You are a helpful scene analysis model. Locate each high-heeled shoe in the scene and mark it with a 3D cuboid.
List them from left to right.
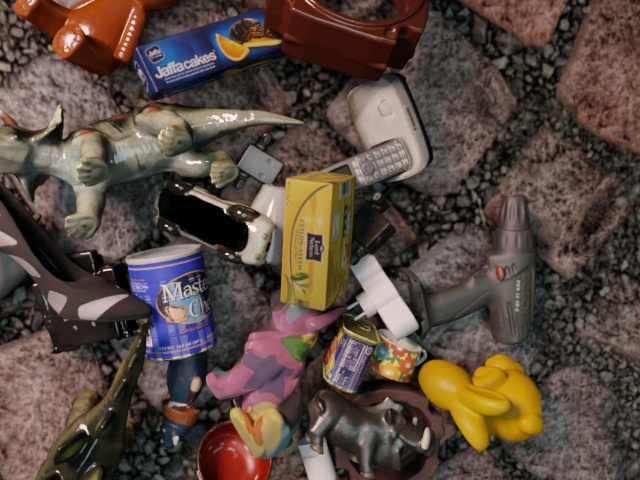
[{"bbox_3d":[-0.322,0.012,0.668,0.249,0.086,0.145,14,104,-7],"label":"high-heeled shoe"}]

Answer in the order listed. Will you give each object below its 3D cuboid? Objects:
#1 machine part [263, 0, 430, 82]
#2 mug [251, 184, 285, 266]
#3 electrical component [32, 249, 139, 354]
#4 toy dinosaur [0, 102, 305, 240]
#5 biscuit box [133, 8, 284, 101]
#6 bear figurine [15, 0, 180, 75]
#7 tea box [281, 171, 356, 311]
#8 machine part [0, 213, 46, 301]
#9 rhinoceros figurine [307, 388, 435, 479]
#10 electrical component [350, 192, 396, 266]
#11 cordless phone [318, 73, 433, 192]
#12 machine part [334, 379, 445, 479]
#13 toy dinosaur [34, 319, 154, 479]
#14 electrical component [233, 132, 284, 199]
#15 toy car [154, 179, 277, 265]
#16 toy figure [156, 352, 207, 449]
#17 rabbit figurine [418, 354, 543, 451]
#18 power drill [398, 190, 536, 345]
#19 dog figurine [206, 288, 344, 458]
[{"bbox_3d":[0.039,-0.320,0.692,0.201,0.087,0.201,14,67,-6],"label":"machine part"},{"bbox_3d":[-0.054,-0.022,0.766,0.109,0.081,0.107,6,100,-33],"label":"mug"},{"bbox_3d":[-0.331,0.083,0.759,0.115,0.058,0.134,-14,99,-6],"label":"electrical component"},{"bbox_3d":[-0.240,-0.126,0.705,0.405,0.192,0.131,-17,136,-21],"label":"toy dinosaur"},{"bbox_3d":[-0.139,-0.246,0.707,0.203,0.059,0.062,-27,100,-20],"label":"biscuit box"},{"bbox_3d":[-0.255,-0.307,0.682,0.196,0.132,0.120,-44,78,7],"label":"bear figurine"},{"bbox_3d":[-0.001,-0.002,0.725,0.068,0.098,0.169,10,105,21],"label":"tea box"},{"bbox_3d":[-0.464,0.057,0.730,0.243,0.079,0.079,-43,100,-1],"label":"machine part"},{"bbox_3d":[0.070,0.273,0.771,0.190,0.073,0.112,21,83,-4],"label":"rhinoceros figurine"},{"bbox_3d":[0.062,-0.022,0.785,0.102,0.078,0.045,-40,136,5],"label":"electrical component"},{"bbox_3d":[0.054,-0.139,0.764,0.184,0.089,0.146,-23,100,5],"label":"cordless phone"},{"bbox_3d":[0.104,0.303,0.836,0.179,0.056,0.179,-1,96,-5],"label":"machine part"},{"bbox_3d":[-0.315,0.293,0.717,0.105,0.199,0.471,22,96,-12],"label":"toy dinosaur"},{"bbox_3d":[-0.084,-0.106,0.779,0.063,0.021,0.094,29,92,-9],"label":"electrical component"},{"bbox_3d":[-0.149,-0.026,0.731,0.202,0.056,0.073,22,102,28],"label":"toy car"},{"bbox_3d":[-0.201,0.230,0.788,0.058,0.064,0.154,9,95,-18],"label":"toy figure"},{"bbox_3d":[0.228,0.238,0.797,0.173,0.162,0.121,23,106,-3],"label":"rabbit figurine"},{"bbox_3d":[0.227,0.055,0.812,0.207,0.086,0.231,-14,101,-12],"label":"power drill"},{"bbox_3d":[-0.044,0.177,0.774,0.219,0.108,0.191,-35,84,-5],"label":"dog figurine"}]
